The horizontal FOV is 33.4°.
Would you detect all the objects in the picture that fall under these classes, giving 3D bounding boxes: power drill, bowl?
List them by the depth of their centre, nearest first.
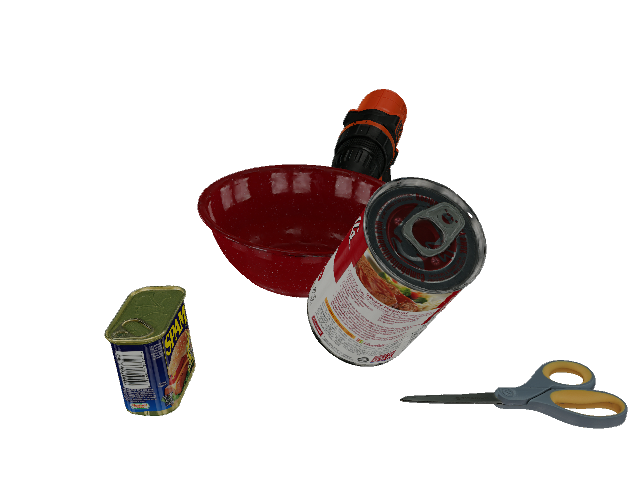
[{"bbox_3d":[-0.011,-0.002,0.797,0.162,0.055,0.162,2,25,-1],"label":"bowl"},{"bbox_3d":[0.044,-0.029,0.993,0.057,0.188,0.184,9,30,12],"label":"power drill"}]

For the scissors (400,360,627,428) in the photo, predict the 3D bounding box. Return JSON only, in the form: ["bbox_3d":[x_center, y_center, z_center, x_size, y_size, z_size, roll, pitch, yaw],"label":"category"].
[{"bbox_3d":[0.169,0.129,0.946,0.201,0.016,0.096,9,27,-1],"label":"scissors"}]

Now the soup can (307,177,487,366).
[{"bbox_3d":[0.039,0.020,0.586,0.068,0.068,0.102,0,-29,-21],"label":"soup can"}]

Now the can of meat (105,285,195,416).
[{"bbox_3d":[-0.155,0.103,0.996,0.057,0.084,0.102,-2,25,10],"label":"can of meat"}]
